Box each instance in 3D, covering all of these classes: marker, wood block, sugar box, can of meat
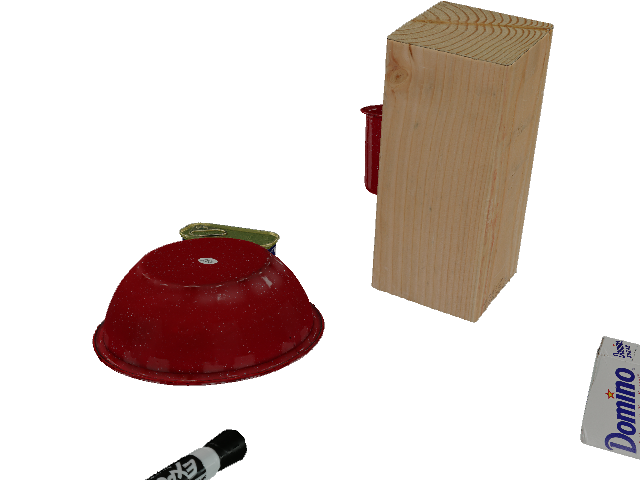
[{"bbox_3d":[-0.077,0.125,0.548,0.020,0.020,0.120,0,13,32],"label":"marker"},{"bbox_3d":[0.101,-0.057,0.785,0.091,0.206,0.090,19,36,25],"label":"wood block"},{"bbox_3d":[0.316,0.150,0.904,0.176,0.093,0.048,12,23,17],"label":"sugar box"},{"bbox_3d":[-0.098,0.032,1.122,0.102,0.084,0.057,8,16,14],"label":"can of meat"}]

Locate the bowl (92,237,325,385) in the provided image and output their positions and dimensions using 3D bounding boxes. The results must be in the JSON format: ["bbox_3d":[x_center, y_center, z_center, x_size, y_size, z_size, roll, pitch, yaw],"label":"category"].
[{"bbox_3d":[-0.078,0.039,0.737,0.162,0.055,0.162,-2,21,0],"label":"bowl"}]

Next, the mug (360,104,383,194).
[{"bbox_3d":[0.097,-0.087,1.046,0.117,0.081,0.093,3,14,7],"label":"mug"}]
